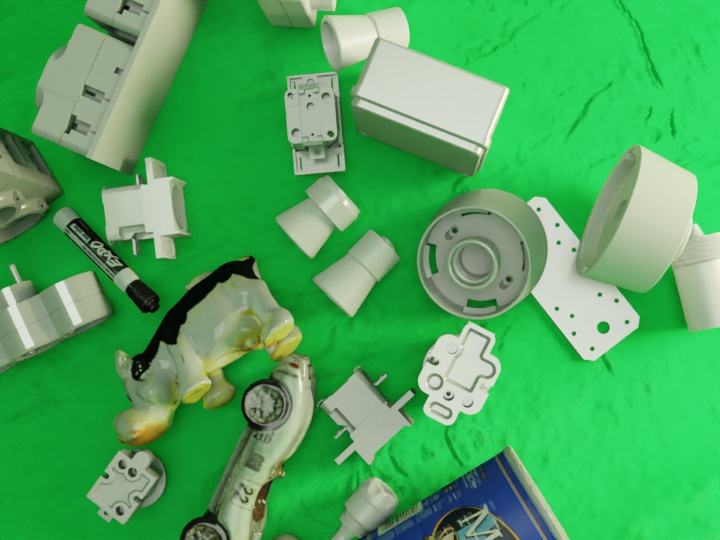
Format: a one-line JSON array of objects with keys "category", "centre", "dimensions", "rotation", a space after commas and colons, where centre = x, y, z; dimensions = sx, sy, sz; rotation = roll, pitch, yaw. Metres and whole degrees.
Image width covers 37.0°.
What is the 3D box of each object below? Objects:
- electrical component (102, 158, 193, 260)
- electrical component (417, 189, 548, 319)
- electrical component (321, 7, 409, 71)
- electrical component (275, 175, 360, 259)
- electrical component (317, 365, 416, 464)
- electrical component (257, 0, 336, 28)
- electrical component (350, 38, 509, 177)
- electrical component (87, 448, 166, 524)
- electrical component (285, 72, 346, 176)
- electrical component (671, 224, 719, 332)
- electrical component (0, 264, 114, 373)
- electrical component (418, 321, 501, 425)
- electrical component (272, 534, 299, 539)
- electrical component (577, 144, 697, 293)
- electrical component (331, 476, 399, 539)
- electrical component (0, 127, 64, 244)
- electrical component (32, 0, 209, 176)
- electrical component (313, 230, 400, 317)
[{"category": "electrical component", "centre": [-0.174, -0.047, 0.874], "dimensions": [0.064, 0.042, 0.081], "rotation": [-7, 87, 5]}, {"category": "electrical component", "centre": [0.096, -0.011, 0.852], "dimensions": [0.099, 0.064, 0.099], "rotation": [4, 103, 17]}, {"category": "electrical component", "centre": [0.006, -0.188, 0.862], "dimensions": [0.065, 0.044, 0.044], "rotation": [-16, 87, -16]}, {"category": "electrical component", "centre": [-0.033, -0.043, 0.863], "dimensions": [0.055, 0.045, 0.045], "rotation": [-42, 86, 1]}, {"category": "electrical component", "centre": [0.004, 0.114, 0.858], "dimensions": [0.081, 0.042, 0.063], "rotation": [-43, 83, 1]}, {"category": "electrical component", "centre": [-0.038, -0.224, 0.849], "dimensions": [0.076, 0.083, 0.047], "rotation": [4, 89, 4]}, {"category": "electrical component", "centre": [0.053, -0.123, 0.828], "dimensions": [0.109, 0.108, 0.056], "rotation": [22, 87, 4]}, {"category": "electrical component", "centre": [-0.183, 0.170, 0.861], "dimensions": [0.048, 0.055, 0.066], "rotation": [36, 91, 5]}, {"category": "electrical component", "centre": [-0.036, -0.118, 0.856], "dimensions": [0.042, 0.064, 0.081], "rotation": [-6, 88, 4]}, {"category": "electrical component", "centre": [0.269, 0.004, 0.842], "dimensions": [0.043, 0.043, 0.081], "rotation": [-13, 87, 3]}, {"category": "electrical component", "centre": [-0.277, 0.032, 0.873], "dimensions": [0.138, 0.052, 0.073], "rotation": [-26, 87, 3]}, {"category": "electrical component", "centre": [0.078, 0.080, 0.845], "dimensions": [0.058, 0.057, 0.078], "rotation": [27, 90, 4]}, {"category": "electrical component", "centre": [-0.072, 0.260, 0.849], "dimensions": [0.054, 0.059, 0.095], "rotation": [37, 91, 4]}, {"category": "electrical component", "centre": [0.216, -0.034, 0.817], "dimensions": [0.060, 0.108, 0.108], "rotation": [22, 90, -2]}, {"category": "electrical component", "centre": [0.001, 0.197, 0.859], "dimensions": [0.035, 0.035, 0.061], "rotation": [42, 94, 4]}, {"category": "electrical component", "centre": [-0.301, -0.062, 0.828], "dimensions": [0.089, 0.150, 0.061], "rotation": [-33, 85, 2]}, {"category": "electrical component", "centre": [-0.184, -0.177, 0.846], "dimensions": [0.060, 0.105, 0.186], "rotation": [24, 90, 4]}, {"category": "electrical component", "centre": [0.000, 0.000, 0.862], "dimensions": [0.044, 0.044, 0.065], "rotation": [44, 87, 4]}]
